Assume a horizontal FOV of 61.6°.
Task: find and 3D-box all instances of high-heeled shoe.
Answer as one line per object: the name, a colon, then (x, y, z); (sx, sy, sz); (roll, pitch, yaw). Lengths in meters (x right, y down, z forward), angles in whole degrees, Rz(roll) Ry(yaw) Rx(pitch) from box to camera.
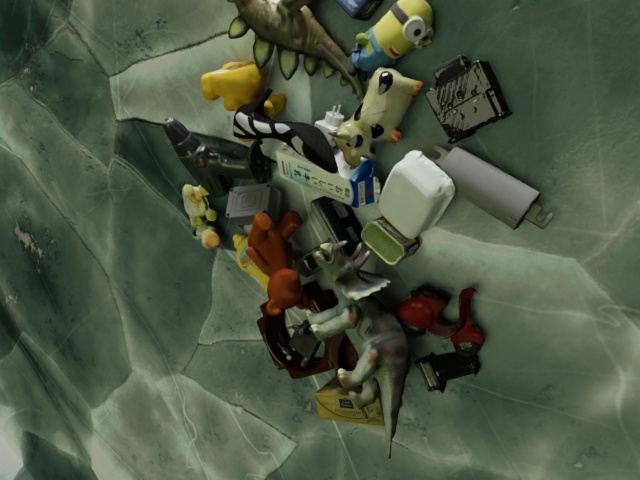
high-heeled shoe: (-0.080, -0.191, 1.088); (0.249, 0.086, 0.145); (51, 126, 11)

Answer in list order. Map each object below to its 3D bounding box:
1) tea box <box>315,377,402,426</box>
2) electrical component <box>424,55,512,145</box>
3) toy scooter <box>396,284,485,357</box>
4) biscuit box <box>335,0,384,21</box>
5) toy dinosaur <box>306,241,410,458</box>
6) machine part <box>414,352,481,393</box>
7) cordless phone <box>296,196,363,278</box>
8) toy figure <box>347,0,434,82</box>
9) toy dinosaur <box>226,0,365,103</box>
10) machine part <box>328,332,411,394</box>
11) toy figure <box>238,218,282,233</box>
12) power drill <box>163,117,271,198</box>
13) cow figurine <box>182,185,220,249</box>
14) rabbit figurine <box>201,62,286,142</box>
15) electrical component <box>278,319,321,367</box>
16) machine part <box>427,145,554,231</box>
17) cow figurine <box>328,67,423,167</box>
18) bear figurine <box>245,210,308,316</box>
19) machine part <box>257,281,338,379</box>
tea box: (0.086, 0.359, 1.208); (0.170, 0.098, 0.068); (-5, 99, 36)
electrical component: (0.256, -0.253, 0.950); (0.115, 0.058, 0.134); (-27, 88, 34)
toy scooter: (0.243, 0.140, 1.058); (0.184, 0.075, 0.135); (21, 114, 24)
biscuit box: (0.033, -0.506, 1.023); (0.203, 0.063, 0.059); (51, 123, 11)
toy dinosaur: (0.101, 0.193, 1.052); (0.192, 0.131, 0.405); (-30, 83, -2)
machine part: (0.265, 0.264, 1.102); (0.139, 0.039, 0.084); (-30, 78, 37)
cordless phone: (-0.003, -0.004, 1.178); (0.184, 0.089, 0.146); (-33, 85, 42)
toy figure: (0.125, -0.370, 0.990); (0.180, 0.082, 0.089); (-26, 90, 38)
toy dinosaur: (-0.065, -0.439, 1.088); (0.472, 0.105, 0.198); (40, 129, 13)
machine part: (0.103, 0.242, 1.144); (0.179, 0.056, 0.179); (0, 92, 0)
toy figure: (-0.126, -0.035, 1.263); (0.155, 0.064, 0.057); (13, 81, 33)
power drill: (-0.228, -0.186, 1.222); (0.207, 0.086, 0.231); (-1, 140, 18)
cow figurine: (-0.304, -0.058, 1.361); (0.098, 0.068, 0.167); (-5, 100, 66)
rabbit figurine: (-0.158, -0.302, 1.194); (0.163, 0.122, 0.173); (5, 120, 23)
electrical component: (-0.044, 0.226, 1.184); (0.078, 0.045, 0.102); (41, 121, 19)
machine part: (0.296, -0.094, 0.956); (0.243, 0.079, 0.079); (37, 120, 19)
cow figurine: (0.098, -0.228, 1.013); (0.127, 0.085, 0.194); (26, 109, 3)
bear figurine: (-0.083, 0.052, 1.146); (0.132, 0.120, 0.196); (-50, 55, 44)
machine part: (-0.039, 0.213, 1.257); (0.201, 0.087, 0.201); (-24, 88, 36)
